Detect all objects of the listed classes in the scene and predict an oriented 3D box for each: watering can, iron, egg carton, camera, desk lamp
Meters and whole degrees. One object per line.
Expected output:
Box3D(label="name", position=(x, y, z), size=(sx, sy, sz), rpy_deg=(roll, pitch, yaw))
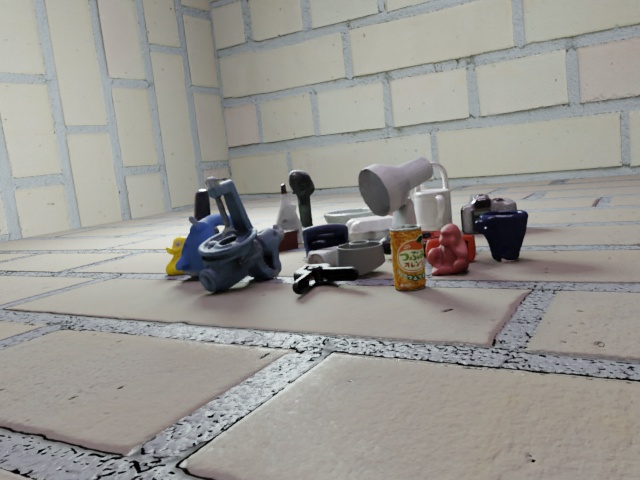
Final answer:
Box3D(label="watering can", position=(0.303, -0.116, 1.569), size=(0.101, 0.194, 0.172), rpy_deg=(-10, 9, -28))
Box3D(label="iron", position=(-0.218, 0.001, 1.310), size=(0.118, 0.141, 0.259), rpy_deg=(-2, 9, 25))
Box3D(label="egg carton", position=(0.140, -0.024, 1.487), size=(0.150, 0.069, 0.107), rpy_deg=(-8, 8, -13))
Box3D(label="camera", position=(0.441, -0.077, 1.533), size=(0.143, 0.101, 0.137), rpy_deg=(-5, 8, 4))
Box3D(label="desk lamp", position=(0.201, -0.085, 1.357), size=(0.204, 0.213, 0.117), rpy_deg=(-10, 9, -27))

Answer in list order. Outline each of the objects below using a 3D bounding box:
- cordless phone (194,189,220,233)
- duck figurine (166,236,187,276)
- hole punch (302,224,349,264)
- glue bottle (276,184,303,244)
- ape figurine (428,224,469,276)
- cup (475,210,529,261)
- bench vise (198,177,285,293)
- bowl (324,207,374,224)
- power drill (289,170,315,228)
Box3D(label="cordless phone", position=(-0.319, -0.034, 1.472), size=(0.094, 0.185, 0.148), rpy_deg=(-4, 8, 15))
Box3D(label="duck figurine", position=(-0.317, 0.033, 1.354), size=(0.105, 0.086, 0.077), rpy_deg=(-12, 10, -35))
Box3D(label="hole punch", position=(0.012, 0.005, 1.298), size=(0.108, 0.091, 0.101), rpy_deg=(-6, 8, 0))
Box3D(label="glue bottle", position=(-0.093, -0.072, 1.619), size=(0.078, 0.173, 0.037), rpy_deg=(-8, 8, -13))
Box3D(label="ape figurine", position=(0.240, 0.016, 1.052), size=(0.076, 0.092, 0.077), rpy_deg=(-11, 9, -30))
Box3D(label="cup", position=(0.350, -0.005, 1.113), size=(0.118, 0.095, 0.091), rpy_deg=(-10, 9, -30))
Box3D(label="bench vise", position=(-0.165, -0.021, 1.142), size=(0.121, 0.220, 0.208), rpy_deg=(-2, 9, 25))
Box3D(label="bowl", position=(0.096, -0.050, 1.681), size=(0.167, 0.075, 0.167), rpy_deg=(-6, 8, 1))
Box3D(label="power drill", position=(-0.049, -0.110, 1.729), size=(0.075, 0.208, 0.230), rpy_deg=(-5, 8, 5))
